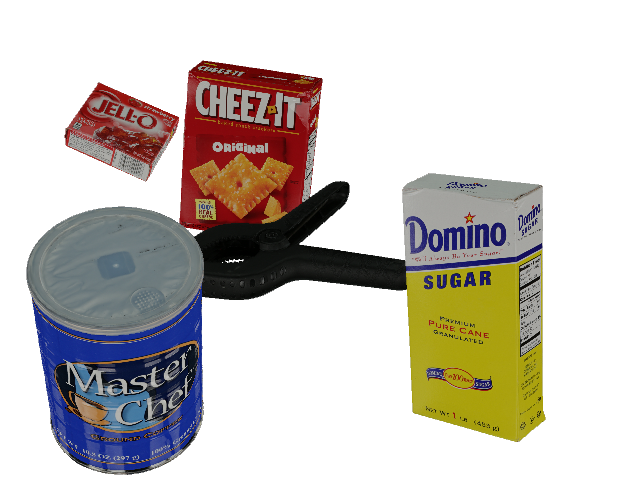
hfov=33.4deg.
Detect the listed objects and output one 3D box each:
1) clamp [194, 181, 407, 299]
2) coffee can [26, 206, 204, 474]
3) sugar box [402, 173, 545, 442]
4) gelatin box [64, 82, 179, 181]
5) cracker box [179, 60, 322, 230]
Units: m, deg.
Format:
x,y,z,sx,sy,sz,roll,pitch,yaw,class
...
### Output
x,y,z,sx,sy,sz,roll,pitch,yaw,class
-0.039,0.005,0.910,0.209,0.036,0.164,-8,32,-11,clamp
-0.125,0.064,0.671,0.103,0.140,0.103,3,43,-3,coffee can
0.108,0.045,0.750,0.093,0.176,0.048,9,23,38,sugar box
-0.193,-0.107,1.039,0.089,0.073,0.030,24,-41,-2,gelatin box
-0.093,-0.112,1.383,0.164,0.214,0.072,10,23,7,cracker box
